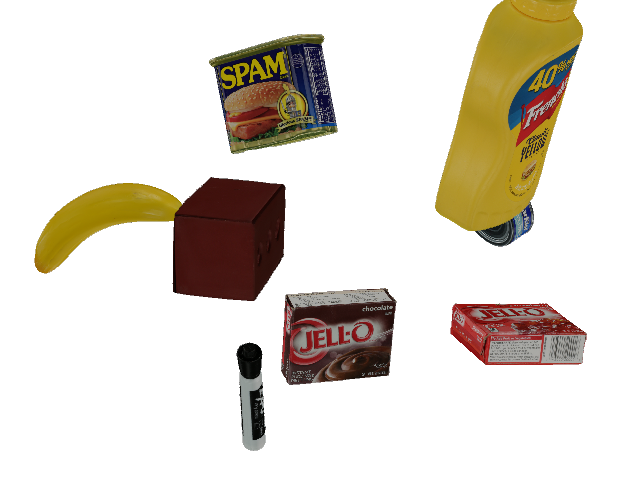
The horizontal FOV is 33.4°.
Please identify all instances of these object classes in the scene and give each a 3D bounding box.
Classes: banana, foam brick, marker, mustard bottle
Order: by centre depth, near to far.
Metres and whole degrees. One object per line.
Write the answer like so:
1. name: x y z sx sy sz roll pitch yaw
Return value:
1. foam brick: -0.056 -0.002 0.665 0.051 0.053 0.078 7 23 10
2. mustard bottle: 0.132 -0.102 0.717 0.058 0.192 0.096 35 47 27
3. marker: -0.053 0.121 0.822 0.020 0.020 0.121 1 -45 -1
4. banana: -0.207 -0.015 1.010 0.198 0.069 0.037 -13 18 27

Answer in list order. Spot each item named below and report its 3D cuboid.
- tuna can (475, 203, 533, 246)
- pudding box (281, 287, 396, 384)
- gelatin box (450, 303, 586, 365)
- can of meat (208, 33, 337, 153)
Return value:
1. tuna can: 0.201 -0.037 1.220 0.033 0.086 0.086 -32 14 -24
2. pudding box: 0.018 0.098 1.103 0.113 0.090 0.039 -4 27 -17
3. gelatin box: 0.160 0.075 0.872 0.089 0.030 0.073 1 15 -15
4. can of meat: -0.040 -0.125 0.923 0.102 0.084 0.057 -9 3 32
